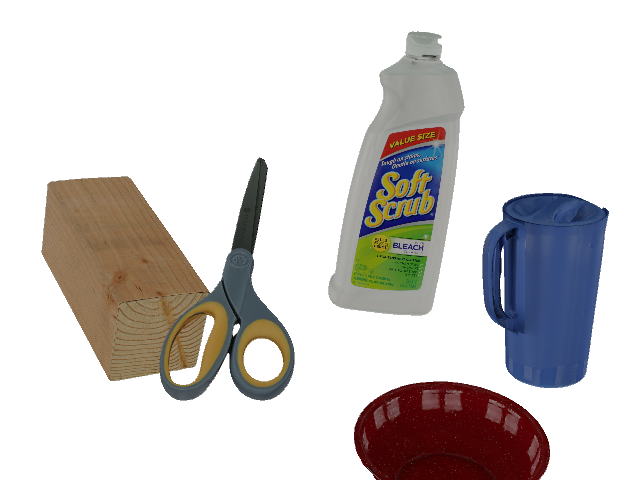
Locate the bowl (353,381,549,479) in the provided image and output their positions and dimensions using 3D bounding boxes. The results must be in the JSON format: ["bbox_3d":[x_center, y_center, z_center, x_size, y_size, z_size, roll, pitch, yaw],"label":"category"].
[{"bbox_3d":[0.108,0.186,0.895,0.162,0.055,0.162,1,29,-1],"label":"bowl"}]

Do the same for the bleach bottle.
[{"bbox_3d":[0.069,-0.060,0.957,0.102,0.251,0.068,6,20,1],"label":"bleach bottle"}]

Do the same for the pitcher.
[{"bbox_3d":[0.293,0.068,1.401,0.149,0.243,0.144,5,21,15],"label":"pitcher"}]

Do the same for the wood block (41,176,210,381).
[{"bbox_3d":[-0.193,0.030,1.030,0.090,0.091,0.206,-6,36,-31],"label":"wood block"}]

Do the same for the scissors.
[{"bbox_3d":[-0.041,0.029,0.732,0.096,0.201,0.016,20,-34,11],"label":"scissors"}]
